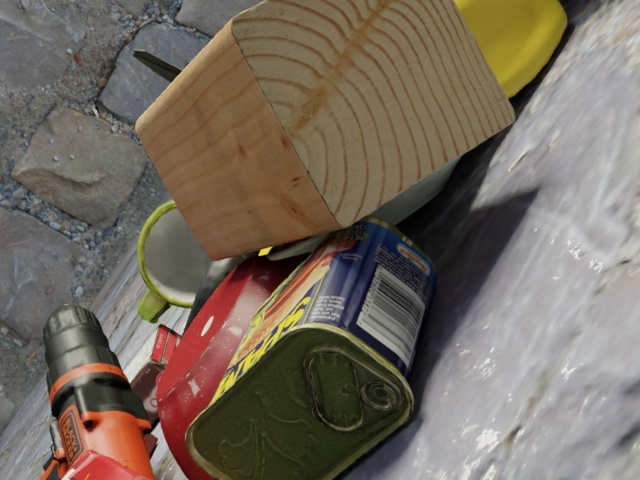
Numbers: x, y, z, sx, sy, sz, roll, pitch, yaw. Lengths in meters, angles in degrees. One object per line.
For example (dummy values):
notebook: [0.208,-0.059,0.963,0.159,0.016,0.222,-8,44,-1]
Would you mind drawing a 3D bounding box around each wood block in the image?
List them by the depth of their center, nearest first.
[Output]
wood block: [-0.012,-0.055,0.502,0.090,0.090,0.206,-31,6,-19]

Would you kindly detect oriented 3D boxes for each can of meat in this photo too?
can of meat: [0.000,0.049,0.441,0.102,0.057,0.083,-46,11,35]

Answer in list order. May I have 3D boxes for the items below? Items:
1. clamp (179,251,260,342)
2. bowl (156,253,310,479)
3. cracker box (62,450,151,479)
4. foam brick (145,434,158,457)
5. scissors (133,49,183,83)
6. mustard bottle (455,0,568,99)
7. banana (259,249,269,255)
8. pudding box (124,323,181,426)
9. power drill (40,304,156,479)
clamp: [-0.046,0.004,0.717,0.164,0.036,0.209,92,-159,-60]
bowl: [-0.040,0.062,0.574,0.162,0.055,0.162,-51,12,15]
cracker box: [-0.116,0.184,0.486,0.164,0.072,0.214,-57,11,-16]
foam brick: [-0.165,0.166,0.793,0.078,0.053,0.051,-41,17,48]
scissors: [-0.058,-0.119,0.902,0.096,0.201,0.016,-26,48,19]
mustard bottle: [0.057,-0.091,0.599,0.096,0.058,0.192,-39,7,-11]
banana: [-0.002,-0.014,0.702,0.070,0.037,0.197,93,-159,-48]
pudding box: [-0.153,0.133,0.879,0.113,0.039,0.090,-50,10,10]
power drill: [-0.181,0.159,0.705,0.188,0.057,0.184,-54,40,24]
